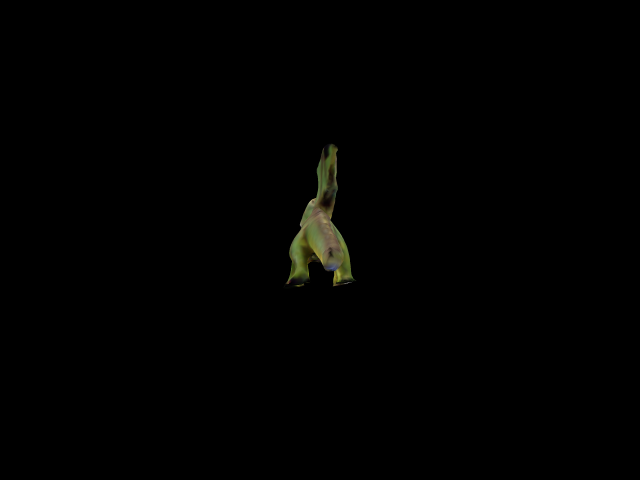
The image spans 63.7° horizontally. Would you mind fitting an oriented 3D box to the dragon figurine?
[{"bbox_3d":[0.003,-0.043,0.850,0.122,0.245,0.406,2,-12,-7],"label":"dragon figurine"}]
